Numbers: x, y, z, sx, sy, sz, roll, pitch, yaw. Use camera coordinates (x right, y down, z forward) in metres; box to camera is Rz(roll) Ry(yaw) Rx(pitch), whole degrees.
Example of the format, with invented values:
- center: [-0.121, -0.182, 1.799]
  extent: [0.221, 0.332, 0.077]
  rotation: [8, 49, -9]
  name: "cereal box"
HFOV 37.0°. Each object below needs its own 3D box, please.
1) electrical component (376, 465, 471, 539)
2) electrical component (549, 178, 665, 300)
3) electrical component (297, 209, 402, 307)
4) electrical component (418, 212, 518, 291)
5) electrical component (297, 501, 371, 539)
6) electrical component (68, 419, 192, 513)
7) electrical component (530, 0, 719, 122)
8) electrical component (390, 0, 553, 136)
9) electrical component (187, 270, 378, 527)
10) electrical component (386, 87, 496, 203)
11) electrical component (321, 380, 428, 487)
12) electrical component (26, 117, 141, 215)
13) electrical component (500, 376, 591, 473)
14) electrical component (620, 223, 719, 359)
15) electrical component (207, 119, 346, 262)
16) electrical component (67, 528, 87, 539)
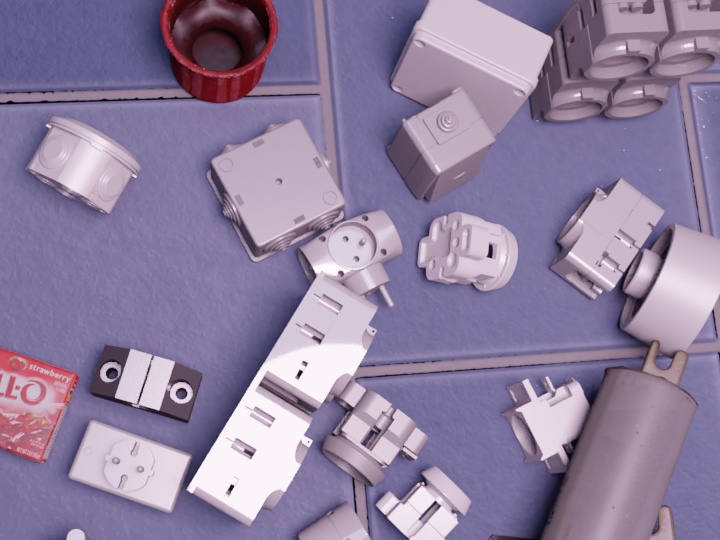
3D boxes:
- center: [0.055, 0.190, 0.859]
  extent: [0.066, 0.048, 0.055]
  rotation: [45, 83, 2]
  name: "electrical component"
- center: [0.208, -0.029, 0.925]
  extent: [0.056, 0.050, 0.089]
  rotation: [37, 75, 0]
  name: "electrical component"
- center: [0.000, 0.000, 0.890]
  extent: [0.077, 0.044, 0.079]
  rotation: [-27, 83, -13]
  name: "electrical component"
- center: [0.093, -0.014, 0.895]
  extent: [0.057, 0.078, 0.058]
  rotation: [13, 76, -27]
  name: "electrical component"
- center: [-0.017, 0.216, 0.838]
  extent: [0.047, 0.055, 0.055]
  rotation: [-29, 84, -10]
  name: "electrical component"
- center: [-0.174, 0.149, 0.816]
  extent: [0.083, 0.075, 0.047]
  rotation: [20, 76, -4]
  name: "electrical component"
- center: [0.216, -0.177, 0.887]
  extent: [0.105, 0.186, 0.060]
  rotation: [-4, 79, -10]
  name: "electrical component"
- center: [0.091, -0.174, 0.908]
  extent: [0.109, 0.108, 0.056]
  rotation: [26, 73, -3]
  name: "electrical component"
- center: [-0.057, 0.103, 0.829]
  extent: [0.060, 0.105, 0.186]
  rotation: [31, 76, -1]
  name: "electrical component"
- center: [0.070, -0.103, 0.896]
  extent: [0.062, 0.096, 0.061]
  rotation: [-31, 84, -13]
  name: "electrical component"
- center: [0.006, 0.135, 0.857]
  extent: [0.078, 0.058, 0.057]
  rotation: [37, 73, 0]
  name: "electrical component"
- center: [-0.221, -0.083, 0.858]
  extent: [0.080, 0.080, 0.051]
  rotation: [28, 81, -2]
  name: "electrical component"
- center: [0.159, 0.124, 0.890]
  extent: [0.064, 0.042, 0.081]
  rotation: [-24, 83, -14]
  name: "electrical component"
- center: [0.255, 0.013, 0.896]
  extent: [0.060, 0.108, 0.108]
  rotation: [25, 76, 4]
  name: "electrical component"
- center: [-0.069, -0.067, 0.892]
  extent: [0.100, 0.048, 0.099]
  rotation: [-28, 83, -13]
  name: "electrical component"
- center: [-0.215, 0.227, 0.804]
  extent: [0.048, 0.055, 0.066]
  rotation: [11, 77, -6]
  name: "electrical component"
